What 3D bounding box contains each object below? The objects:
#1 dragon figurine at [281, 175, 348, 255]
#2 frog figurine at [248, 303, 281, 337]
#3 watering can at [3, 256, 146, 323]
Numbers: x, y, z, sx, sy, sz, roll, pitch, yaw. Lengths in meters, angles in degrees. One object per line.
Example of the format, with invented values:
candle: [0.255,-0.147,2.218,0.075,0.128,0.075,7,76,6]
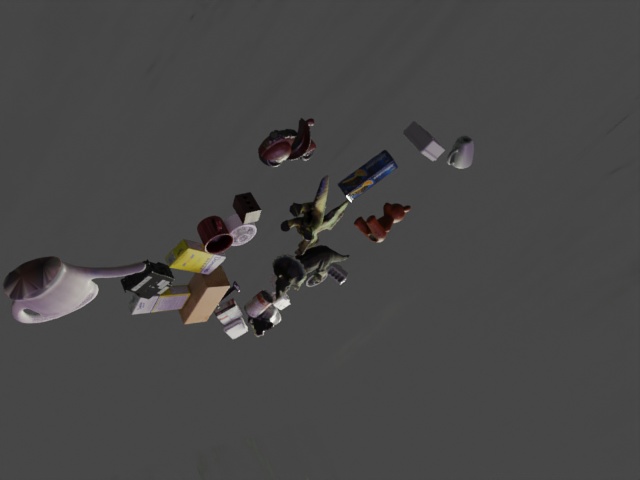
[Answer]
dragon figurine: [0.005,-0.089,1.761,0.246,0.123,0.402,-27,158,-48]
frog figurine: [-0.224,0.314,2.148,0.135,0.123,0.162,-62,177,28]
watering can: [-0.659,0.110,1.357,0.348,0.106,0.220,-29,151,-5]
